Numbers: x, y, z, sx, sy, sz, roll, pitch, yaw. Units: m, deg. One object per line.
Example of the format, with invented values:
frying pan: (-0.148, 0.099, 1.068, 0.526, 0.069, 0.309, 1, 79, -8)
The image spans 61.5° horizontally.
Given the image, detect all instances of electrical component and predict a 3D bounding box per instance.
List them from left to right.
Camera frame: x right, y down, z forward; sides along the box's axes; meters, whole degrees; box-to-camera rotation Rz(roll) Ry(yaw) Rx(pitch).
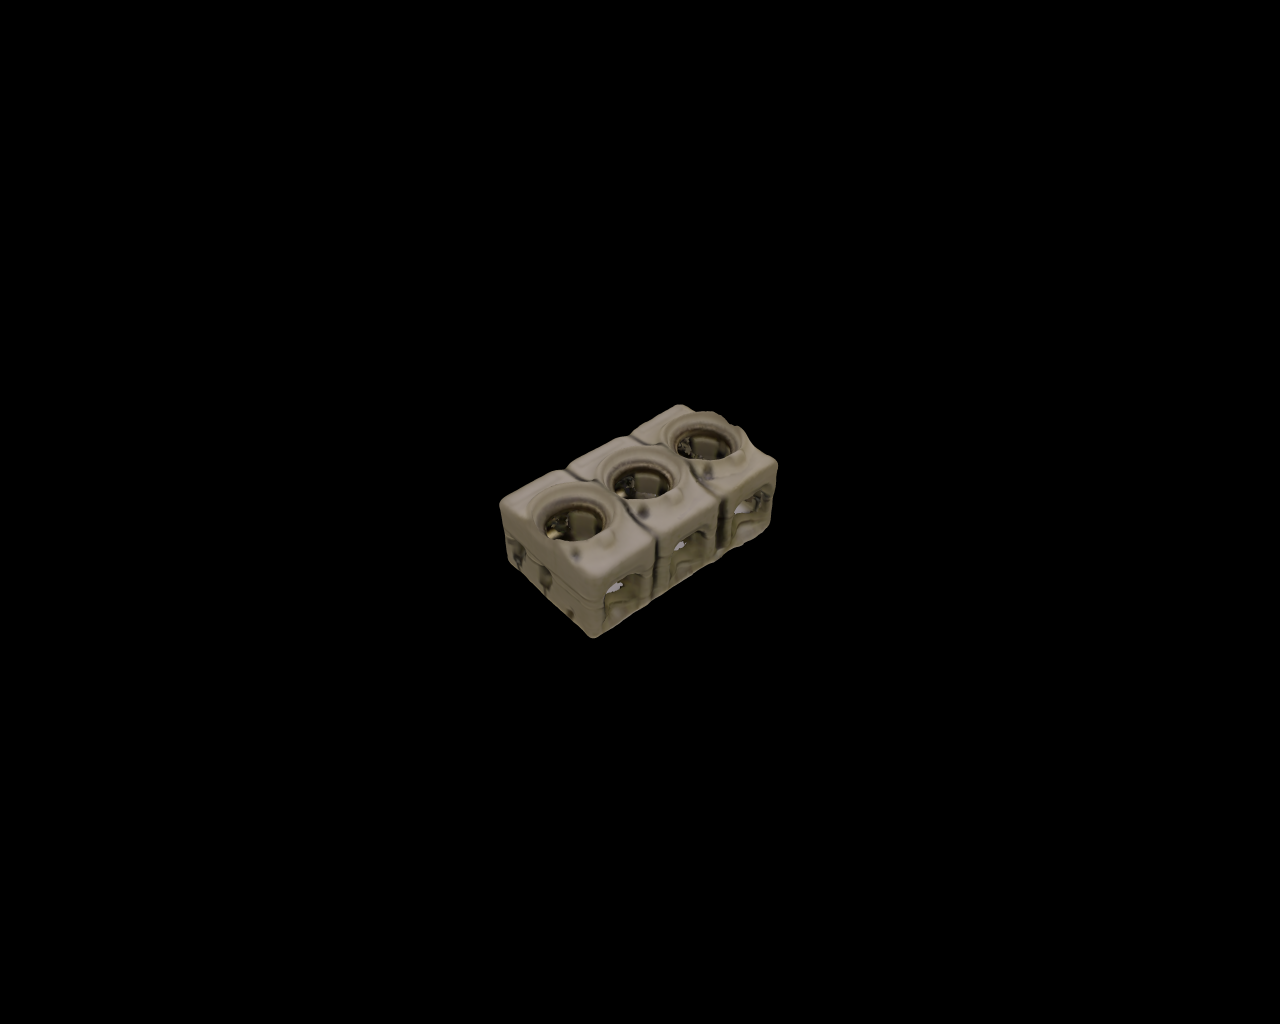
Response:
electrical component: (0.001, -0.003, 0.650, 0.150, 0.061, 0.089, -31, 51, -30)
